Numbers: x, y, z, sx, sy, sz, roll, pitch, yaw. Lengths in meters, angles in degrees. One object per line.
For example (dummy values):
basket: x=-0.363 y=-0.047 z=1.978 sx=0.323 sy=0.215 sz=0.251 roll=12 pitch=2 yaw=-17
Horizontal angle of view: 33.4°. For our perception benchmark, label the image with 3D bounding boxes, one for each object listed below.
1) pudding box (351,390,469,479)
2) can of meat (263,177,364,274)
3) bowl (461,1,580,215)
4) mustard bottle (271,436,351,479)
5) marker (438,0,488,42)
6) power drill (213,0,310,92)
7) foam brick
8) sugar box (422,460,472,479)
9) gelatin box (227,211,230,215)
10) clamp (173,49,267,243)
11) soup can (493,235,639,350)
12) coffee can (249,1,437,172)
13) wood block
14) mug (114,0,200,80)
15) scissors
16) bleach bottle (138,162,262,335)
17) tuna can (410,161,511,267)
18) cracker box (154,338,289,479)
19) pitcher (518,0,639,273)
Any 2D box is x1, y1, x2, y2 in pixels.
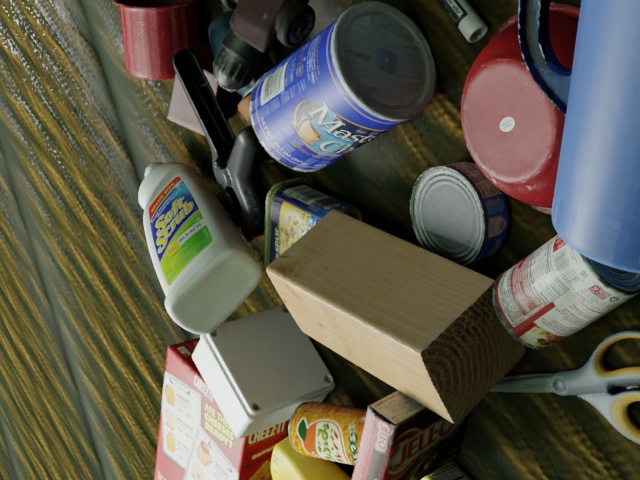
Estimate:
pudding box: x=0.082 y=0.167 z=0.924 sx=0.039 sy=0.113 sz=0.090 roll=33 pitch=127 yaw=32
can of meat: x=-0.007 y=0.001 z=1.033 sx=0.084 sy=0.057 sz=0.102 roll=28 pitch=123 yaw=43
bowl: x=0.156 y=-0.092 z=0.788 sx=0.162 sy=0.055 sz=0.162 roll=23 pitch=120 yaw=48
mustard bottle: x=0.028 y=0.279 z=1.075 sx=0.192 sy=0.058 sz=0.096 roll=37 pitch=149 yaw=40
marker: x=0.095 y=-0.208 z=0.858 sx=0.121 sy=0.020 sz=0.020 roll=58 pitch=140 yaw=22
power drill: x=-0.082 y=-0.254 z=1.006 sx=0.188 sy=0.057 sz=0.184 roll=43 pitch=108 yaw=35
foam brick: x=-0.121 y=-0.159 z=1.118 sx=0.051 sy=0.052 sz=0.078 roll=25 pitch=127 yaw=11
sugar box: x=0.124 y=0.264 z=0.960 sx=0.176 sy=0.048 sz=0.093 roll=40 pitch=131 yaw=37
gelatin box: x=-0.130 y=0.007 z=1.220 sx=0.073 sy=0.030 sz=0.089 roll=12 pitch=108 yaw=51
clamp: x=-0.090 y=-0.083 z=1.072 sx=0.165 sy=0.036 sz=0.210 roll=53 pitch=162 yaw=36
soup can: x=0.183 y=0.030 z=0.782 sx=0.102 sy=0.068 sz=0.068 roll=-45 pitch=66 yaw=49
coffee can: x=0.017 y=-0.128 z=0.917 sx=0.141 sy=0.102 sz=0.103 roll=-25 pitch=81 yaw=53
wood block: x=0.060 y=0.059 z=0.908 sx=0.206 sy=0.090 sz=0.090 roll=25 pitch=151 yaw=48
mug: x=-0.174 y=-0.226 z=1.157 sx=0.117 sy=0.093 sz=0.081 roll=-120 pitch=26 yaw=-61
scissors: x=0.204 y=0.128 z=0.832 sx=0.202 sy=0.016 sz=0.096 roll=-38 pitch=71 yaw=52
bleach bottle: x=-0.148 y=-0.010 z=1.141 sx=0.102 sy=0.068 sz=0.251 roll=-44 pitch=39 yaw=5
tuna can: x=0.115 y=-0.022 z=0.882 sx=0.086 sy=0.033 sz=0.086 roll=22 pitch=119 yaw=47
cracker box: x=-0.117 y=0.244 z=1.251 sx=0.164 sy=0.071 sz=0.214 roll=37 pitch=128 yaw=39
pitcher: x=0.206 y=-0.109 z=0.656 sx=0.149 sy=0.145 sz=0.243 roll=-112 pitch=24 yaw=-58
